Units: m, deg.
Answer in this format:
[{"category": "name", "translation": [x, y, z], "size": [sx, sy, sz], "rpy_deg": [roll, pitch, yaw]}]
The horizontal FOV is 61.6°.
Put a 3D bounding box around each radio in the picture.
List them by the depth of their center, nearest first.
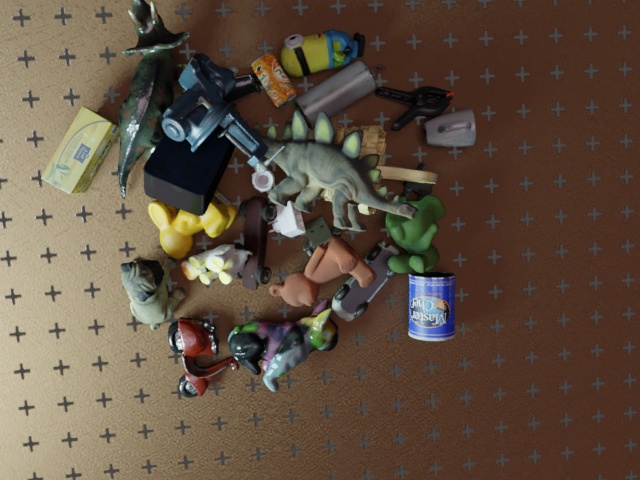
[{"category": "radio", "translation": [-0.256, -0.168, 1.083], "size": [0.131, 0.073, 0.230], "rpy_deg": [19, 52, -4]}]

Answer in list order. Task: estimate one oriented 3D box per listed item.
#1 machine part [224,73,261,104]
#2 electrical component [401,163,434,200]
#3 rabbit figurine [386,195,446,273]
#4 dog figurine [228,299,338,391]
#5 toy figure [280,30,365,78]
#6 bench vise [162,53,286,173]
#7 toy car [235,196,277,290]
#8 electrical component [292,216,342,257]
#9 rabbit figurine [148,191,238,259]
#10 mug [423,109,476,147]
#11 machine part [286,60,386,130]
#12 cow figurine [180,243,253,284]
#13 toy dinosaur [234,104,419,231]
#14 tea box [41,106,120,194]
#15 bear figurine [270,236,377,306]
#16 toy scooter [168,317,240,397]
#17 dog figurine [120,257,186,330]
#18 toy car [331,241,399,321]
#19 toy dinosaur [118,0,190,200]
[{"category": "machine part", "translation": [-0.197, -0.323, 1.155], "size": [0.139, 0.039, 0.084], "rpy_deg": [-14, 90, -3]}, {"category": "electrical component", "translation": [0.226, -0.125, 1.221], "size": [0.063, 0.021, 0.094], "rpy_deg": [29, 91, -7]}, {"category": "rabbit figurine", "translation": [0.219, 0.008, 1.172], "size": [0.121, 0.159, 0.170], "rpy_deg": [-5, 127, 34]}, {"category": "dog figurine", "translation": [-0.068, 0.203, 1.174], "size": [0.191, 0.108, 0.219], "rpy_deg": [43, 91, -9]}, {"category": "toy figure", "translation": [0.005, -0.399, 1.148], "size": [0.180, 0.082, 0.089], "rpy_deg": [-7, 94, -8]}, {"category": "bench vise", "translation": [-0.183, -0.230, 1.037], "size": [0.240, 0.224, 0.129], "rpy_deg": [42, 130, -15]}, {"category": "toy car", "translation": [-0.138, 0.006, 1.168], "size": [0.089, 0.053, 0.202], "rpy_deg": [8, 97, 36]}, {"category": "electrical component", "translation": [-0.002, -0.005, 1.200], "size": [0.102, 0.045, 0.078], "rpy_deg": [-32, 69, -5]}, {"category": "rabbit figurine", "translation": [-0.284, -0.037, 1.135], "size": [0.162, 0.122, 0.173], "rpy_deg": [36, 110, -14]}, {"category": "mug", "translation": [0.284, -0.239, 1.179], "size": [0.107, 0.109, 0.080], "rpy_deg": [-8, 99, 9]}, {"category": "machine part", "translation": [0.032, -0.312, 1.159], "size": [0.243, 0.079, 0.079], "rpy_deg": [-33, 97, -2]}, {"category": "cow figurine", "translation": [-0.224, 0.043, 1.149], "size": [0.098, 0.167, 0.068], "rpy_deg": [-41, 117, -42]}, {"category": "toy dinosaur", "translation": [-0.014, -0.150, 1.072], "size": [0.472, 0.105, 0.198], "rpy_deg": [24, 95, 24]}, {"category": "tea box", "translation": [-0.489, -0.182, 1.109], "size": [0.068, 0.098, 0.169], "rpy_deg": [31, 90, -8]}, {"category": "bear figurine", "translation": [0.000, 0.087, 1.149], "size": [0.196, 0.132, 0.120], "rpy_deg": [-44, 135, 4]}, {"category": "toy scooter", "translation": [-0.252, 0.250, 1.180], "size": [0.135, 0.075, 0.183], "rpy_deg": [-11, 99, -4]}, {"category": "dog figurine", "translation": [-0.355, 0.118, 1.100], "size": [0.121, 0.190, 0.172], "rpy_deg": [-14, 98, -4]}, {"category": "toy car", "translation": [0.106, 0.093, 1.212], "size": [0.073, 0.056, 0.201], "rpy_deg": [40, 89, -2]}, {"category": "toy dinosaur", "translation": [-0.345, -0.271, 1.068], "size": [0.131, 0.192, 0.404], "rpy_deg": [12, 92, -4]}]
